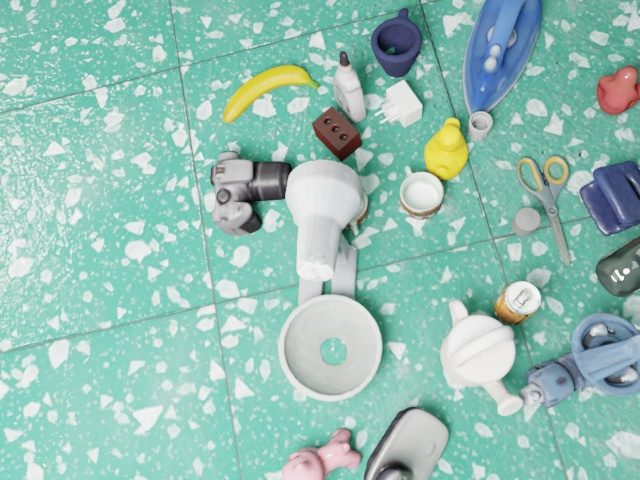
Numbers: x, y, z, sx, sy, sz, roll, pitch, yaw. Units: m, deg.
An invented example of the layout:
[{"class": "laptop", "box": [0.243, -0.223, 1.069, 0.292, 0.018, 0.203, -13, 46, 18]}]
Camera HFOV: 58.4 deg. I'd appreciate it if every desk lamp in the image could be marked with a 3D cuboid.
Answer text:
[{"class": "desk lamp", "box": [0.008, 0.003, 0.912, 0.117, 0.214, 0.203, 1, 74, 8]}]

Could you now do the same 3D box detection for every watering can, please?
[{"class": "watering can", "box": [0.240, 0.168, 0.844, 0.172, 0.194, 0.101, 43, 83, 17]}]

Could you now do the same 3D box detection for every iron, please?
[{"class": "iron", "box": [0.320, -0.353, 1.014, 0.118, 0.141, 0.258, 18, 77, 12]}]

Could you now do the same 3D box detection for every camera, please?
[{"class": "camera", "box": [-0.119, -0.091, 1.015, 0.136, 0.101, 0.143, -3, 73, 7]}]

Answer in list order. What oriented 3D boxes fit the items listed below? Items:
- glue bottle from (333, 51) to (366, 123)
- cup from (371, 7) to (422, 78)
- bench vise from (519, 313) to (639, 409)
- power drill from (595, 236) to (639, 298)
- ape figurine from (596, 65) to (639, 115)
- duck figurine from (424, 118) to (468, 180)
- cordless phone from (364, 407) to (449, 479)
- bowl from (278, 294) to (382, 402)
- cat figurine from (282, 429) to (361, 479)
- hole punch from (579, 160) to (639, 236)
[{"class": "glue bottle", "box": [0.049, -0.278, 1.010, 0.037, 0.173, 0.078, -31, 72, -2]}, {"class": "cup", "box": [0.144, -0.358, 1.063, 0.091, 0.095, 0.118, 11, 75, 11]}, {"class": "bench vise", "box": [0.393, 0.185, 0.806, 0.207, 0.220, 0.121, -45, 73, -6]}, {"class": "power drill", "box": [0.504, 0.014, 0.848, 0.229, 0.208, 0.075, -31, 72, -2]}, {"class": "ape figurine", "box": [0.521, -0.266, 0.988, 0.077, 0.092, 0.076, 33, 81, 15]}, {"class": "duck figurine", "box": [0.222, -0.163, 1.000, 0.077, 0.086, 0.104, 13, 76, 11]}, {"class": "cordless phone", "box": [0.124, 0.315, 0.821, 0.094, 0.185, 0.148, 28, 79, 14]}, {"class": "bowl", "box": [0.020, 0.177, 0.933, 0.167, 0.075, 0.167, -2, 74, 7]}, {"class": "cat figurine", "box": [-0.004, 0.341, 0.865, 0.128, 0.118, 0.067, -30, 72, -2]}, {"class": "hole punch", "box": [0.497, -0.076, 0.937, 0.101, 0.091, 0.108, -23, 72, 1]}]
